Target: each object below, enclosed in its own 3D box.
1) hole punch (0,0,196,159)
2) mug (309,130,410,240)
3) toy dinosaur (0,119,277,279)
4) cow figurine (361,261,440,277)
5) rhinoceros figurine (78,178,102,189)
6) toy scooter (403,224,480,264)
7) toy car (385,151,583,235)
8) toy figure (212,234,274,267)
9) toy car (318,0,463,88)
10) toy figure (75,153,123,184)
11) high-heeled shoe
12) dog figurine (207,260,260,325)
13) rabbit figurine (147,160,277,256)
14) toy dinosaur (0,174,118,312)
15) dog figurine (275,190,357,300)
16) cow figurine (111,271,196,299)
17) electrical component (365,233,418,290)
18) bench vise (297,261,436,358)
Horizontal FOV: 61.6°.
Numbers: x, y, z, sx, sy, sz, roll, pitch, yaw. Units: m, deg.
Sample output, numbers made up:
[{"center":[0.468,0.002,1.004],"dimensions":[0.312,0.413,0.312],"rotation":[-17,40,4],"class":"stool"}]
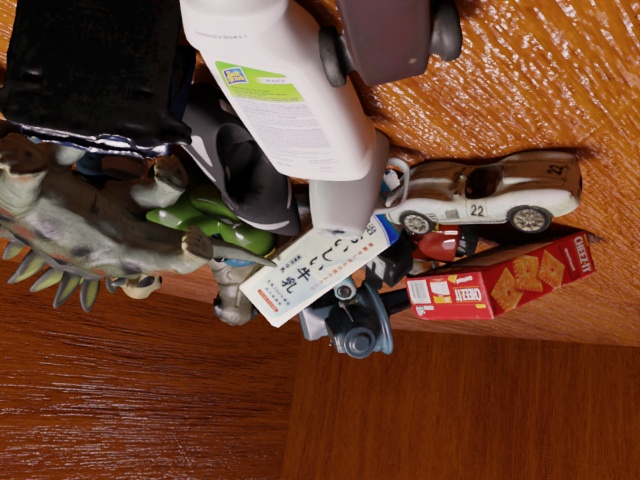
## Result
[{"center":[-0.154,-0.118,0.392],"dimensions":[0.142,0.115,0.092],"rotation":[10,175,-7],"class":"hole punch"},{"center":[0.036,-0.053,0.557],"dimensions":[0.109,0.107,0.081],"rotation":[13,168,-11],"class":"mug"},{"center":[-0.245,-0.027,0.557],"dimensions":[0.192,0.131,0.404],"rotation":[-19,136,35],"class":"toy dinosaur"},{"center":[0.128,0.033,0.970],"dimensions":[0.167,0.068,0.098],"rotation":[10,173,7],"class":"cow figurine"},{"center":[-0.287,-0.027,0.710],"dimensions":[0.112,0.073,0.190],"rotation":[2,169,-22],"class":"rhinoceros figurine"},{"center":[0.150,-0.008,0.770],"dimensions":[0.135,0.075,0.184],"rotation":[9,172,7],"class":"toy scooter"},{"center":[0.161,-0.049,0.558],"dimensions":[0.202,0.073,0.056],"rotation":[0,137,34],"class":"toy car"},{"center":[-0.108,0.002,0.843],"dimensions":[0.082,0.089,0.180],"rotation":[13,-164,20],"class":"toy figure"},{"center":[0.029,-0.145,0.278],"dimensions":[0.089,0.053,0.202],"rotation":[-14,163,10],"class":"toy car"},{"center":[-0.274,-0.088,0.708],"dimensions":[0.064,0.058,0.154],"rotation":[40,170,0],"class":"toy figure"},{"center":[-0.061,-0.062,0.540],"dimensions":[0.248,0.086,0.145],"rotation":[44,174,-40],"class":"high-heeled shoe"},{"center":[-0.170,0.044,0.929],"dimensions":[0.172,0.190,0.121],"rotation":[19,164,-33],"class":"dog figurine"},{"center":[-0.131,-0.044,0.697],"dimensions":[0.170,0.121,0.159],"rotation":[22,146,4],"class":"rabbit figurine"},{"center":[-0.376,0.007,0.841],"dimensions":[0.105,0.198,0.471],"rotation":[23,173,19],"class":"toy dinosaur"},{"center":[-0.002,-0.003,0.830],"dimensions":[0.109,0.191,0.219],"rotation":[-7,-162,5],"class":"dog figurine"},{"center":[-0.249,0.013,0.830],"dimensions":[0.127,0.195,0.086],"rotation":[11,-149,-49],"class":"cow figurine"},{"center":[0.091,0.027,0.754],"dimensions":[0.075,0.048,0.119],"rotation":[42,162,25],"class":"electrical component"},{"center":[0.089,0.113,0.875],"dimensions":[0.241,0.128,0.224],"rotation":[-16,-176,-9],"class":"bench vise"}]
